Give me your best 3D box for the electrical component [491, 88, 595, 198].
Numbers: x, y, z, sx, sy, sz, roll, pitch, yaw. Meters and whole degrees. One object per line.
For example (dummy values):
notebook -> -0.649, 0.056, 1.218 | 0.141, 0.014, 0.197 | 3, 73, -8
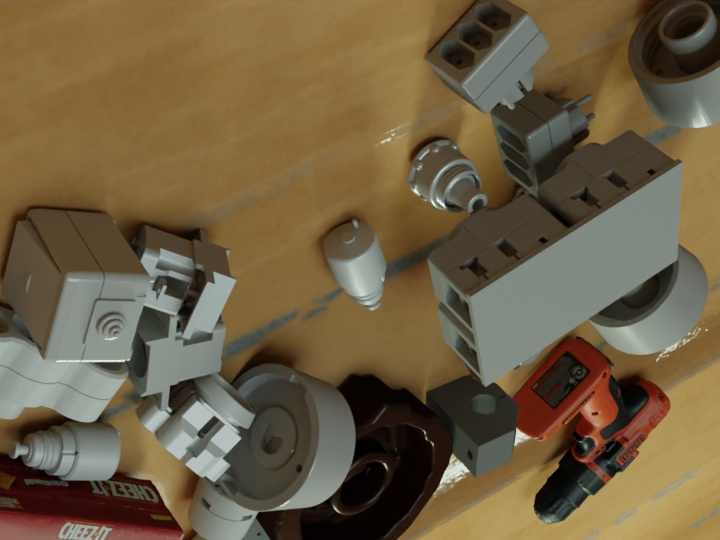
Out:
electrical component -> 0.148, -0.106, 0.819 | 0.077, 0.047, 0.065 | -33, 136, -11

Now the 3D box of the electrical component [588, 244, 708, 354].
electrical component -> 0.240, 0.013, 0.938 | 0.108, 0.108, 0.060 | -50, 130, 6

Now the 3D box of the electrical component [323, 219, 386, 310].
electrical component -> 0.000, 0.000, 0.796 | 0.040, 0.040, 0.078 | -32, 135, -12

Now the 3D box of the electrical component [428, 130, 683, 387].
electrical component -> 0.144, -0.012, 0.791 | 0.186, 0.060, 0.105 | -31, 140, -14

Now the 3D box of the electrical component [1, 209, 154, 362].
electrical component -> -0.169, 0.012, 0.640 | 0.061, 0.096, 0.061 | 3, 119, -36

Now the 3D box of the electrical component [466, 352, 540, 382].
electrical component -> 0.123, 0.068, 0.936 | 0.055, 0.045, 0.045 | -21, 132, -23

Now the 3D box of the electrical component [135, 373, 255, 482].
electrical component -> -0.114, 0.107, 0.779 | 0.057, 0.058, 0.078 | -46, 116, -3

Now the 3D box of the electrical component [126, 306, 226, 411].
electrical component -> -0.128, 0.051, 0.739 | 0.064, 0.042, 0.081 | -10, 127, -33

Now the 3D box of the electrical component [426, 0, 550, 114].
electrical component -> 0.098, -0.142, 0.755 | 0.065, 0.047, 0.077 | -47, 137, 3

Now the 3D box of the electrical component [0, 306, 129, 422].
electrical component -> -0.221, 0.068, 0.676 | 0.138, 0.052, 0.073 | 27, 104, -45

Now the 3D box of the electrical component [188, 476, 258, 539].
electrical component -> -0.105, 0.181, 0.848 | 0.055, 0.055, 0.047 | 3, 123, -38

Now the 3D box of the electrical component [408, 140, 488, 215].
electrical component -> 0.068, -0.062, 0.783 | 0.048, 0.062, 0.048 | -20, 132, -23

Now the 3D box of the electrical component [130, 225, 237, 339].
electrical component -> -0.118, 0.003, 0.692 | 0.064, 0.081, 0.042 | 21, 109, -21

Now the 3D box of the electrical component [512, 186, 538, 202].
electrical component -> 0.160, -0.039, 0.874 | 0.059, 0.053, 0.095 | -4, 124, -34

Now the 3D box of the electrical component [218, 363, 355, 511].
electrical component -> -0.053, 0.128, 0.810 | 0.060, 0.108, 0.108 | 19, 109, -50

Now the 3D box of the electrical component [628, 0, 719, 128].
electrical component -> 0.256, -0.168, 0.812 | 0.108, 0.108, 0.060 | -46, 131, 2

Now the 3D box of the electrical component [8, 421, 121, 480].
electrical component -> -0.203, 0.124, 0.741 | 0.078, 0.040, 0.040 | 10, 115, -41

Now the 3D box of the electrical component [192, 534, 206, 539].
electrical component -> -0.120, 0.228, 0.885 | 0.061, 0.035, 0.035 | -45, 137, -3
